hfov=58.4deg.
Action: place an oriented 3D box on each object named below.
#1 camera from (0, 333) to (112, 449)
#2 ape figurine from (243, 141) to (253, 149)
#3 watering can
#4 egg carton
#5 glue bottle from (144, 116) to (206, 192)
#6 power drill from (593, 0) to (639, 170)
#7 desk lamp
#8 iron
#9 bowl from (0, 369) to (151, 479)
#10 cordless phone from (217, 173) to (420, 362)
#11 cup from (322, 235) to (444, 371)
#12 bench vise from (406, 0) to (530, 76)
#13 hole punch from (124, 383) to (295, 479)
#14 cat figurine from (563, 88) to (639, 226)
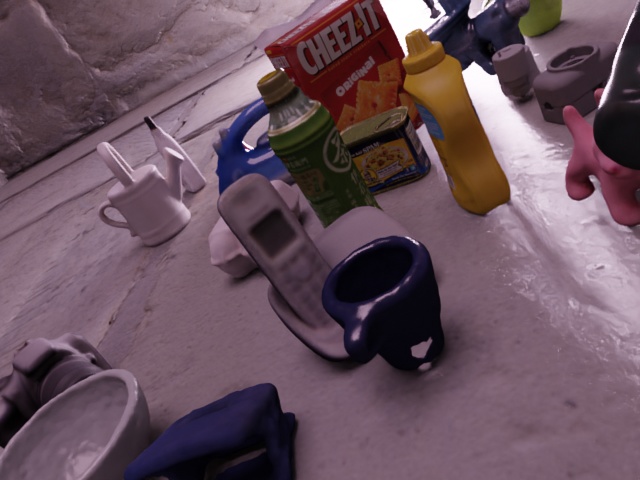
[{"bbox_3d":[-0.302,0.173,0.644,0.136,0.101,0.143,2,42,48],"label":"camera"},{"bbox_3d":[-0.152,-0.155,1.055,0.076,0.092,0.077,-29,27,7],"label":"ape figurine"},{"bbox_3d":[-0.320,-0.097,1.020,0.173,0.194,0.100,-44,29,-22],"label":"watering can"},{"bbox_3d":[-0.084,-0.018,0.773,0.107,0.069,0.150,-19,29,25],"label":"egg carton"},{"bbox_3d":[-0.300,-0.176,1.157,0.037,0.173,0.077,-42,28,-19],"label":"glue bottle"},{"bbox_3d":[0.262,-0.096,0.379,0.075,0.209,0.230,6,45,51],"label":"power drill"},{"bbox_3d":[0.017,-0.316,1.013,0.203,0.214,0.117,-31,27,3],"label":"desk lamp"},{"bbox_3d":[-0.088,-0.165,0.949,0.258,0.142,0.118,-31,27,2],"label":"iron"},{"bbox_3d":[-0.218,0.206,0.528,0.167,0.075,0.167,-25,27,14],"label":"bowl"},{"bbox_3d":[0.005,0.002,0.514,0.148,0.185,0.093,-44,29,-22],"label":"cordless phone"},{"bbox_3d":[0.057,0.066,0.449,0.091,0.095,0.118,-15,31,30],"label":"cup"},{"bbox_3d":[0.207,-0.356,0.869,0.206,0.220,0.121,-14,32,32],"label":"bench vise"},{"bbox_3d":[-0.083,0.158,0.447,0.108,0.091,0.101,-25,27,13],"label":"hole punch"},{"bbox_3d":[0.246,-0.081,0.472,0.067,0.118,0.127,-32,26,-1],"label":"cat figurine"}]
